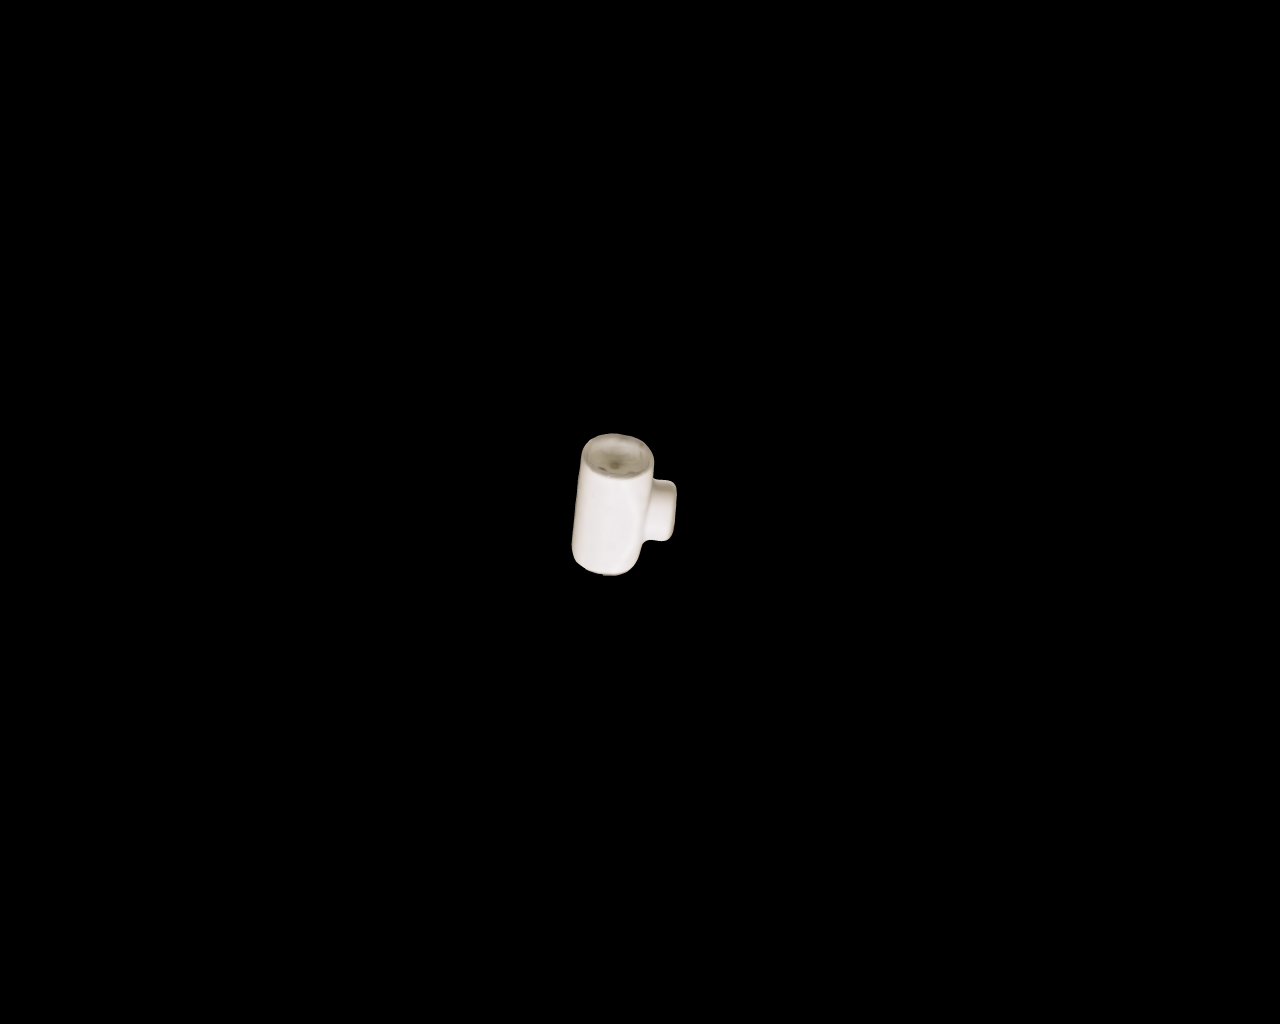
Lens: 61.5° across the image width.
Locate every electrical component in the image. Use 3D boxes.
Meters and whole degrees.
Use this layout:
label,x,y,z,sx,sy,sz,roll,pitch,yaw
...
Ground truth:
label,x,y,z,sx,sy,sz,roll,pitch,yaw
electrical component,0.001,-0.003,0.650,0.079,0.077,0.044,5,40,-4
